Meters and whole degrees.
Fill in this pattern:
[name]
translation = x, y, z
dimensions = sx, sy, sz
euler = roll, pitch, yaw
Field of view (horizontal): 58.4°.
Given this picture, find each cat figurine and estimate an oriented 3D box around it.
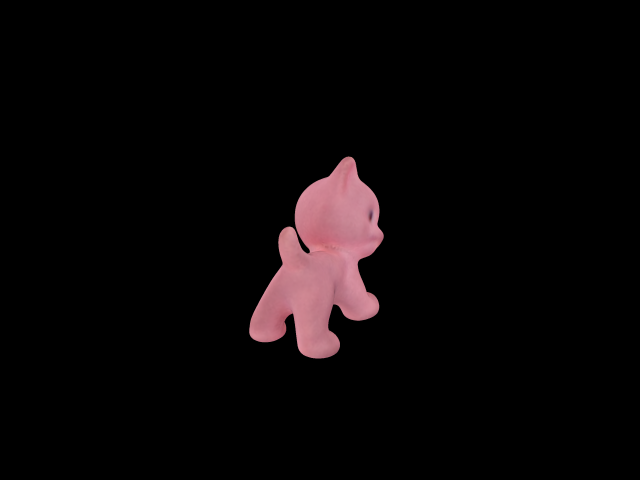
[cat figurine]
translation = 0.004, 0.001, 0.400
dimensions = 0.067, 0.118, 0.128
euler = 8, 19, 25
